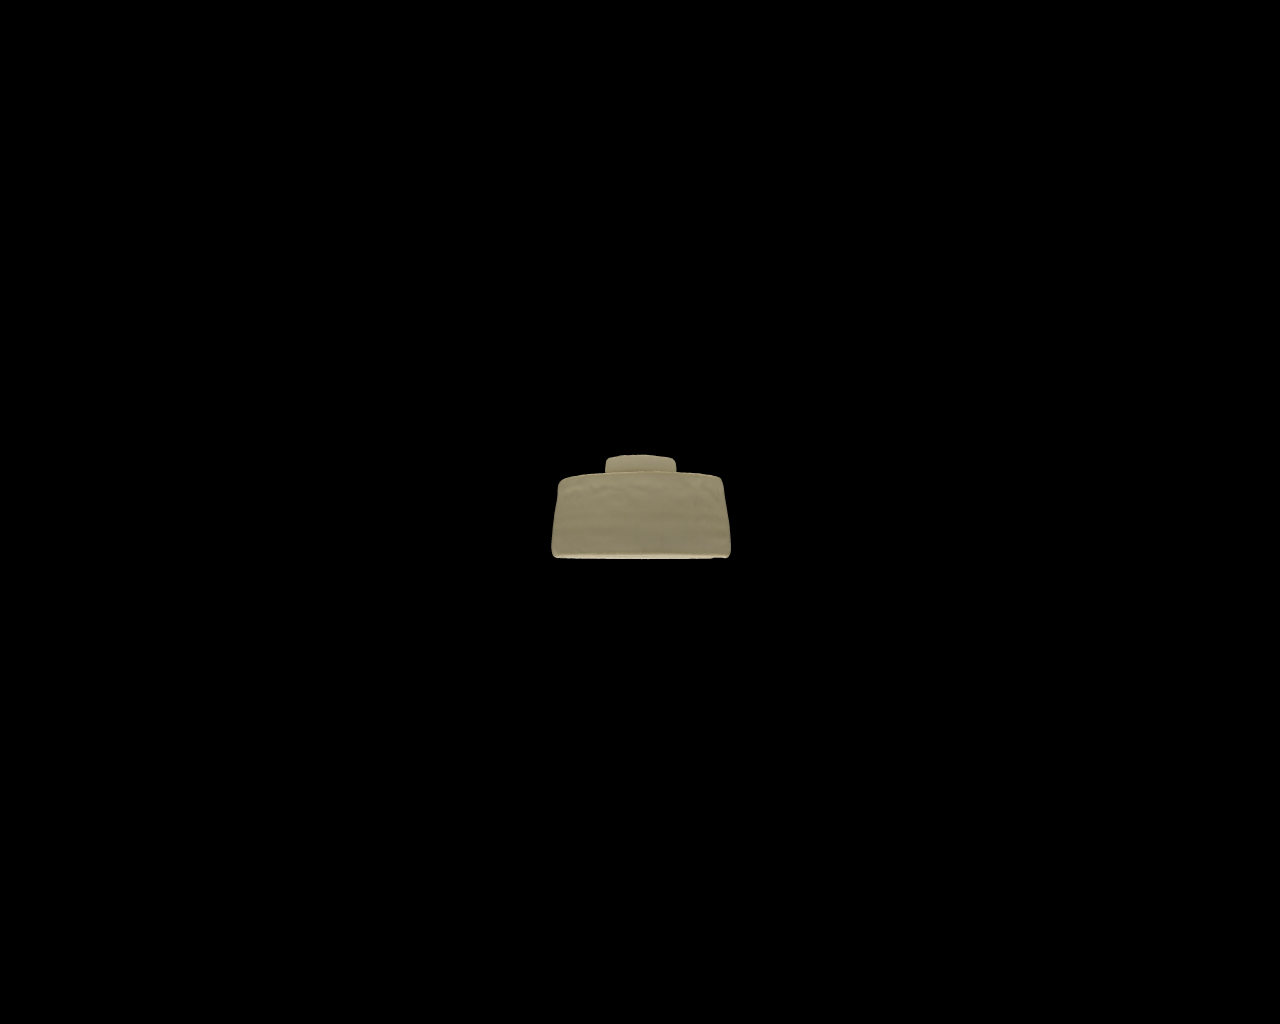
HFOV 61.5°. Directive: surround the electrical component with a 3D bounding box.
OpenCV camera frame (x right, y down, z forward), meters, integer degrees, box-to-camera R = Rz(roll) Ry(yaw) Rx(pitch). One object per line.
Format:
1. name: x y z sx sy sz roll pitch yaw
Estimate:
1. electrical component: 0.001 -0.003 0.650 0.108 0.060 0.108 0 -3 0
